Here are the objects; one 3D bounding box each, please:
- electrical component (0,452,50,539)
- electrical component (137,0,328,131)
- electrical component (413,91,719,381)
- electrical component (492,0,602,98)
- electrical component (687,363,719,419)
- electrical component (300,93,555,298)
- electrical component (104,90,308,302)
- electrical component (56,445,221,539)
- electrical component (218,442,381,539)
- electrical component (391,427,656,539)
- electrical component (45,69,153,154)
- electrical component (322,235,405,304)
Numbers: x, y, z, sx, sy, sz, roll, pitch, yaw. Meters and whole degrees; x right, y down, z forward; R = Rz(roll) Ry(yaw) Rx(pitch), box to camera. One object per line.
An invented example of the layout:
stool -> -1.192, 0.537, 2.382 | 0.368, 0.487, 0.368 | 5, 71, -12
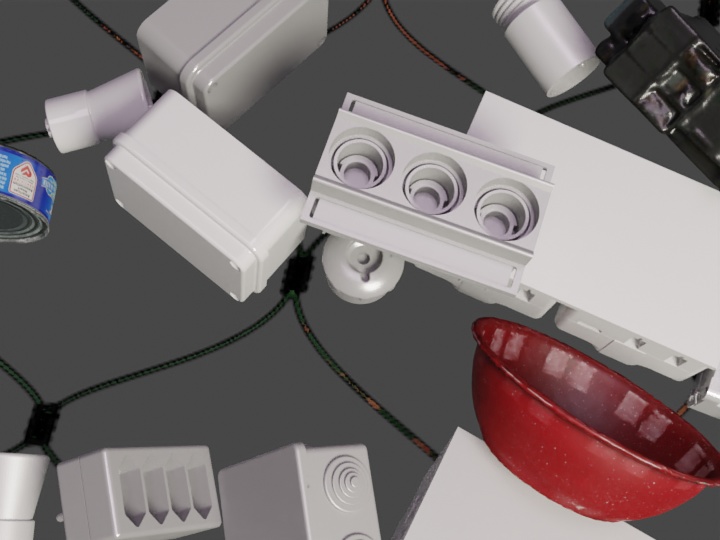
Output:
electrical component -> -0.199, 0.136, 0.601 | 0.044, 0.044, 0.065 | 3, 78, -4
electrical component -> -0.077, -0.148, 0.677 | 0.057, 0.078, 0.113 | 43, 74, 11
electrical component -> 0.139, -0.018, 0.666 | 0.186, 0.060, 0.105 | 24, 73, 2
electrical component -> 0.120, -0.160, 0.716 | 0.043, 0.043, 0.081 | -30, 78, -13
electrical component -> 0.238, 0.072, 0.657 | 0.064, 0.042, 0.081 | 21, 72, 5
electrical component -> 0.036, -0.038, 0.595 | 0.121, 0.063, 0.078 | 19, 72, 0
electrical component -> -0.092, -0.042, 0.644 | 0.113, 0.078, 0.057 | 39, 71, 7
electrical component -> -0.135, 0.129, 0.596 | 0.076, 0.083, 0.047 | -21, 72, 29
electrical component -> -0.031, 0.144, 0.584 | 0.048, 0.100, 0.099 | 2, 70, -36
electrical component -> 0.094, 0.170, 0.595 | 0.150, 0.061, 0.089 | 29, 46, 4
electrical component -> -0.163, -0.097, 0.674 | 0.065, 0.044, 0.044 | -15, 75, -4
electrical component -> 0.000, 0.000, 0.647 | 0.048, 0.062, 0.048 | 1, 74, -5
